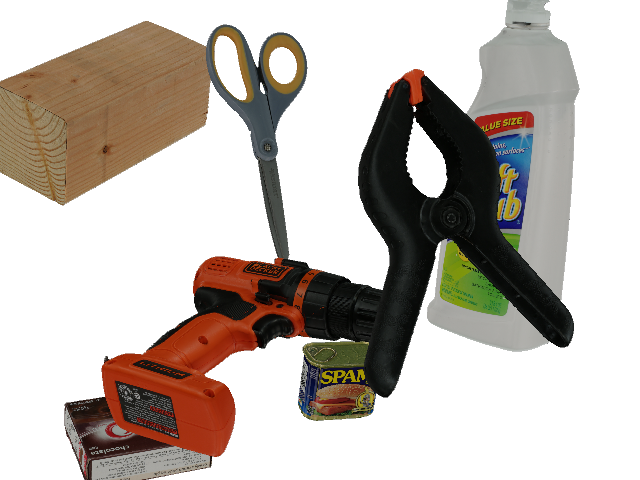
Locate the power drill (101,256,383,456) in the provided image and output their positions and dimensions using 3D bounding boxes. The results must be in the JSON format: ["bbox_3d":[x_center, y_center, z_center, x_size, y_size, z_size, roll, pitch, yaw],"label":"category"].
[{"bbox_3d":[-0.050,0.077,0.771,0.185,0.057,0.187,8,29,31],"label":"power drill"}]

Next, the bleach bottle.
[{"bbox_3d":[0.137,-0.051,0.788,0.067,0.251,0.103,-14,22,-42],"label":"bleach bottle"}]

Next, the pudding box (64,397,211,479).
[{"bbox_3d":[-0.161,0.172,0.943,0.113,0.039,0.090,-8,26,-23],"label":"pudding box"}]

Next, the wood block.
[{"bbox_3d":[-0.201,-0.127,1.012,0.090,0.091,0.205,27,38,21],"label":"wood block"}]

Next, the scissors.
[{"bbox_3d":[-0.032,-0.089,0.888,0.096,0.202,0.016,-23,0,-26],"label":"scissors"}]

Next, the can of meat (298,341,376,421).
[{"bbox_3d":[0.024,0.179,1.357,0.102,0.084,0.057,0,24,-18],"label":"can of meat"}]

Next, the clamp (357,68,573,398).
[{"bbox_3d":[0.057,-0.002,0.572,0.120,0.171,0.039,-22,-1,-21],"label":"clamp"}]
